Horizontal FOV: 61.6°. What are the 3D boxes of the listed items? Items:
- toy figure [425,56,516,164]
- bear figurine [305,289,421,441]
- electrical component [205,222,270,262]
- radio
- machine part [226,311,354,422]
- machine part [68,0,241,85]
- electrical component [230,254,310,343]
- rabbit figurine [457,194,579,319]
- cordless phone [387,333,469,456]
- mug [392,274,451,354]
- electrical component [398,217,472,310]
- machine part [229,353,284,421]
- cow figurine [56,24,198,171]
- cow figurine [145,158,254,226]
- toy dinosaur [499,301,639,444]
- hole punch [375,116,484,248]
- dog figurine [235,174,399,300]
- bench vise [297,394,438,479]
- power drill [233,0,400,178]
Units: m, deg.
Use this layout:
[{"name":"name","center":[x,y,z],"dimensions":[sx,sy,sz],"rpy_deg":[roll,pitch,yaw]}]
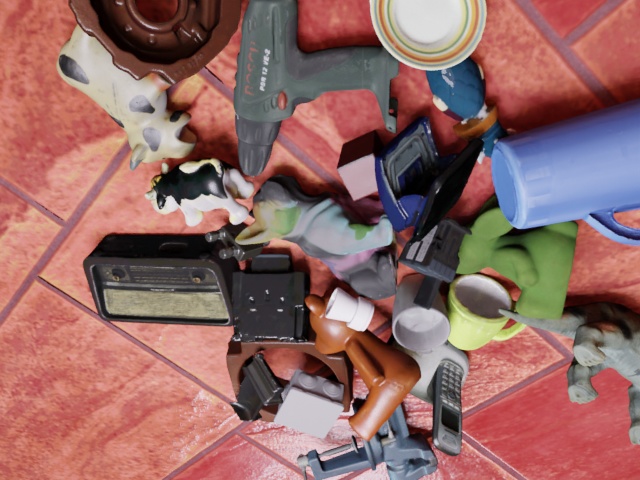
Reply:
[{"name":"toy figure","center":[0.182,-0.161,0.648],"dimensions":[0.064,0.058,0.154],"rpy_deg":[-24,122,28]},{"name":"bear figurine","center":[0.045,0.169,0.787],"dimensions":[0.196,0.120,0.132],"rpy_deg":[37,103,15]},{"name":"electrical component","center":[-0.119,0.000,0.793],"dimensions":[0.063,0.094,0.021],"rpy_deg":[48,129,21]},{"name":"radio","center":[-0.243,0.062,0.845],"dimensions":[0.230,0.073,0.130],"rpy_deg":[0,124,7]},{"name":"machine part","center":[-0.046,0.216,0.914],"dimensions":[0.201,0.087,0.201],"rpy_deg":[-1,125,9]},{"name":"machine part","center":[-0.179,-0.261,0.592],"dimensions":[0.179,0.056,0.179],"rpy_deg":[-4,105,-16]},{"name":"electrical component","center":[-0.074,0.089,0.814],"dimensions":[0.115,0.058,0.134],"rpy_deg":[-2,80,6]},{"name":"rabbit figurine","center":[0.247,0.016,0.725],"dimensions":[0.170,0.121,0.158],"rpy_deg":[10,122,20]},{"name":"cordless phone","center":[0.161,0.233,0.837],"dimensions":[0.146,0.184,0.088],"rpy_deg":[32,126,-14]},{"name":"mug","center":[0.152,0.108,0.800],"dimensions":[0.081,0.107,0.109],"rpy_deg":[-15,121,16]},{"name":"electrical component","center":[0.144,0.028,0.716],"dimensions":[0.047,0.075,0.119],"rpy_deg":[28,88,-25]},{"name":"machine part","center":[-0.100,0.243,0.852],"dimensions":[0.084,0.039,0.138],"rpy_deg":[48,134,20]},{"name":"cow figurine","center":[-0.240,-0.175,0.681],"dimensions":[0.194,0.085,0.127],"rpy_deg":[40,114,-21]},{"name":"cow figurine","center":[-0.179,-0.069,0.724],"dimensions":[0.168,0.068,0.098],"rpy_deg":[-1,151,28]},{"name":"toy dinosaur","center":[0.448,0.165,0.779],"dimensions":[0.405,0.192,0.131],"rpy_deg":[41,134,-2]},{"name":"hole punch","center":[0.125,-0.074,0.653],"dimensions":[0.092,0.142,0.115],"rpy_deg":[31,146,20]},{"name":"dog figurine","center":[-0.002,-0.002,0.753],"dimensions":[0.219,0.108,0.191],"rpy_deg":[1,126,13]},{"name":"bench vise","center":[0.081,0.388,0.978],"dimensions":[0.241,0.129,0.223],"rpy_deg":[-17,113,-2]},{"name":"power drill","center":[-0.005,-0.176,0.657],"dimensions":[0.207,0.086,0.231],"rpy_deg":[8,122,12]}]
